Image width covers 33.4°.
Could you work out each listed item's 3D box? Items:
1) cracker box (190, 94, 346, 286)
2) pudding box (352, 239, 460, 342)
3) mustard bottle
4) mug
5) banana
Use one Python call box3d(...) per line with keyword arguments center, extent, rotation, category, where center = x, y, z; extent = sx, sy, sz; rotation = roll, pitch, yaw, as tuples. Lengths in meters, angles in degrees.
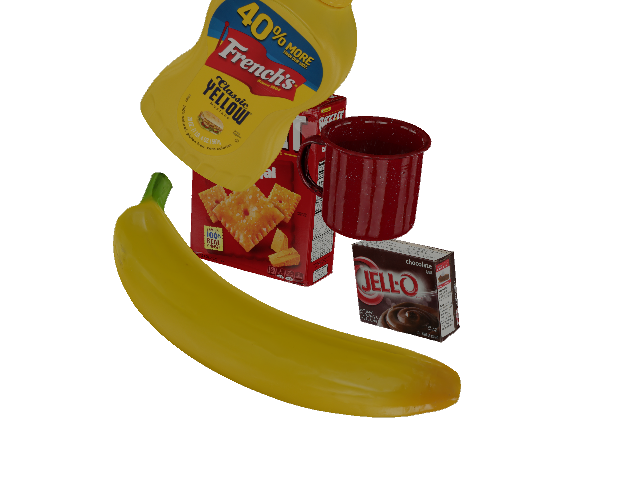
box3d(center=(-0.064, -0.069, 1.218), extent=(0.164, 0.214, 0.072), rotation=(15, 24, 25), category="cracker box")
box3d(center=(0.088, 0.048, 1.106), extent=(0.114, 0.090, 0.039), rotation=(10, 27, 40), category="pudding box")
box3d(center=(-0.033, -0.119, 0.678), extent=(0.192, 0.096, 0.058), rotation=(-45, 6, 38), category="mustard bottle")
box3d(center=(0.032, -0.055, 0.910), extent=(0.117, 0.081, 0.093), rotation=(14, 29, 20), category="mug")
box3d(center=(-0.032, 0.031, 0.485), extent=(0.198, 0.069, 0.037), rotation=(34, -24, 25), category="banana")
